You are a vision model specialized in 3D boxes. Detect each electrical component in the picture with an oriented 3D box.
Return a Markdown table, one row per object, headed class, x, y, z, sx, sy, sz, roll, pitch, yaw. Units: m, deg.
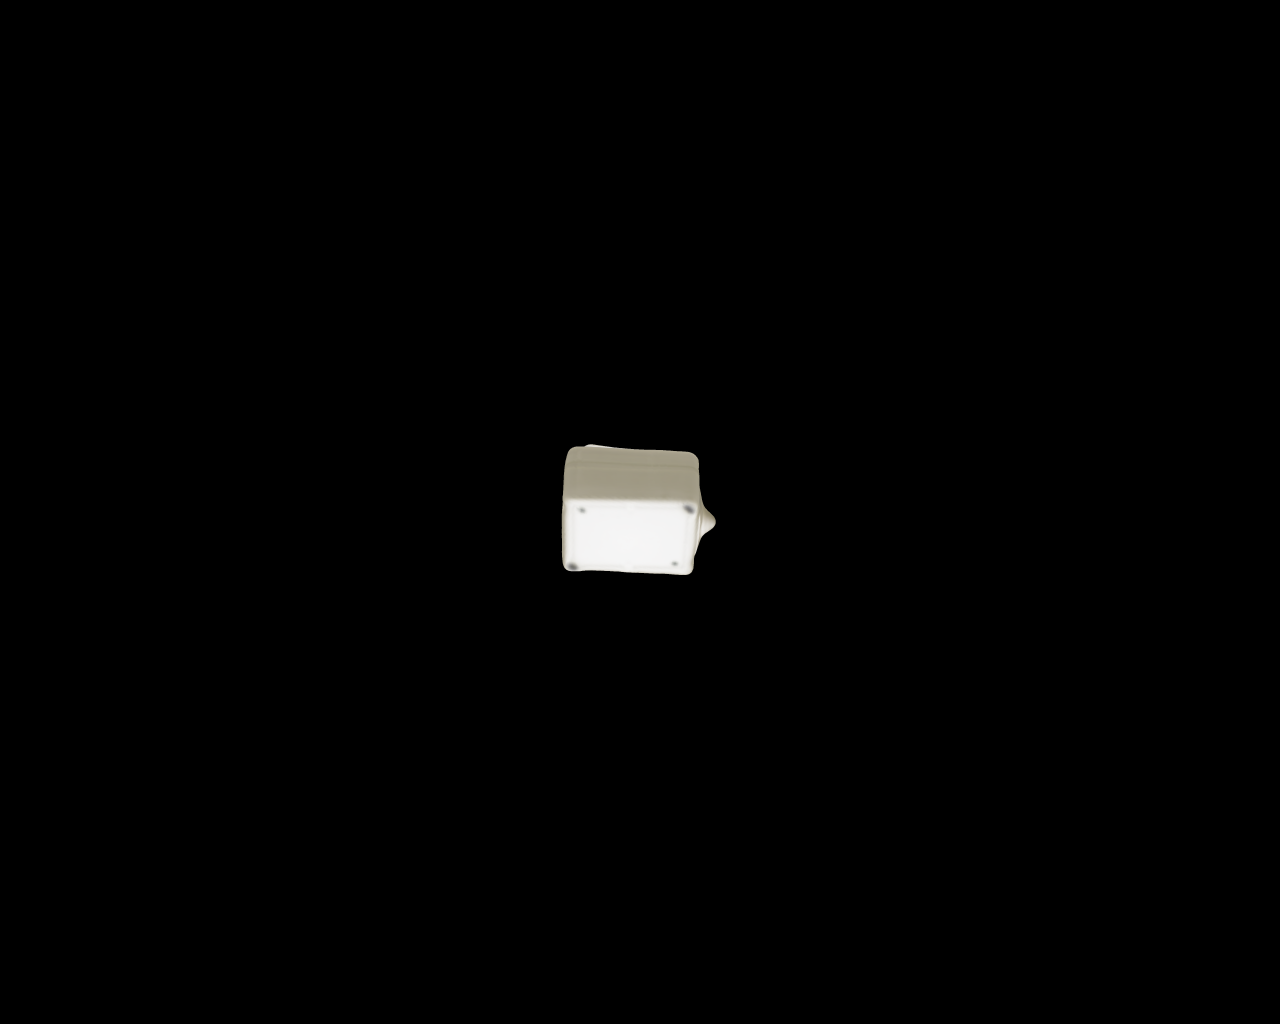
| class | x | y | z | sx | sy | sz | roll | pitch | yaw |
| --- | --- | --- | --- | --- | --- | --- | --- | --- | --- |
| electrical component | 0.001 | -0.003 | 0.650 | 0.096 | 0.061 | 0.061 | 2 | 40 | -2 |
